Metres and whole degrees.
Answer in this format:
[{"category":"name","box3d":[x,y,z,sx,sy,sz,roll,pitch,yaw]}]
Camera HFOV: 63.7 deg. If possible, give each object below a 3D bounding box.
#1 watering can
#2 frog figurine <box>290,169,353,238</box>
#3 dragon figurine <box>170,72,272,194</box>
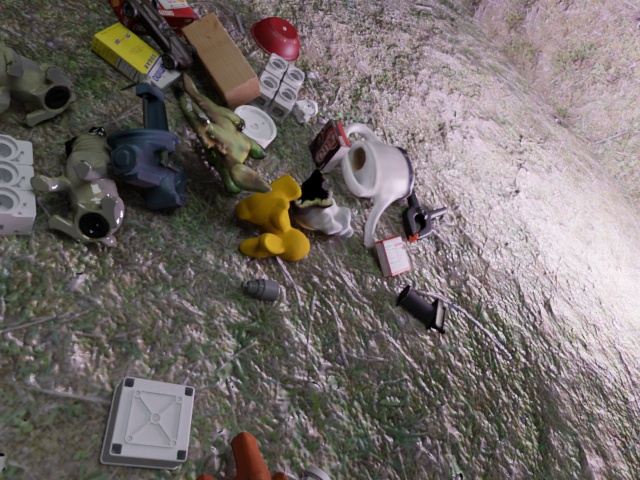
[{"category":"watering can","box3d":[0.151,-0.143,1.337,0.224,0.102,0.352,1,70,-37]},{"category":"frog figurine","box3d":[0.004,-0.059,1.164,0.123,0.156,0.139,-37,48,-10]},{"category":"dragon figurine","box3d":[-0.218,-0.235,1.020,0.414,0.122,0.240,53,-2,15]}]
